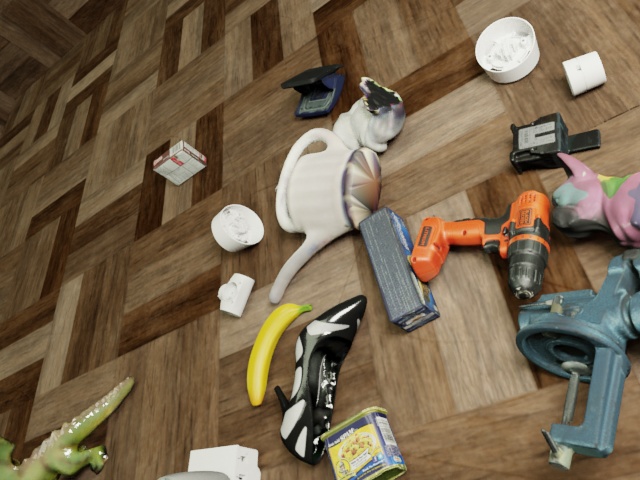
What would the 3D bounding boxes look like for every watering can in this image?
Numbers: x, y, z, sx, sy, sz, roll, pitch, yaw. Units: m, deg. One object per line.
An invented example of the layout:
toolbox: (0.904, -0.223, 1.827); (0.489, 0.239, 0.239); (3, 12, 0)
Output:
watering can: (0.003, -0.048, 0.963); (0.224, 0.103, 0.351); (-2, 76, 38)

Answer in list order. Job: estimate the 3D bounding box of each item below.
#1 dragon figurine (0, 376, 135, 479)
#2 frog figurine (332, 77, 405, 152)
dragon figurine: (-0.574, 0.431, 1.029); (0.123, 0.240, 0.413); (17, 77, 50)
frog figurine: (0.093, -0.221, 1.013); (0.140, 0.123, 0.156); (67, 148, 33)
